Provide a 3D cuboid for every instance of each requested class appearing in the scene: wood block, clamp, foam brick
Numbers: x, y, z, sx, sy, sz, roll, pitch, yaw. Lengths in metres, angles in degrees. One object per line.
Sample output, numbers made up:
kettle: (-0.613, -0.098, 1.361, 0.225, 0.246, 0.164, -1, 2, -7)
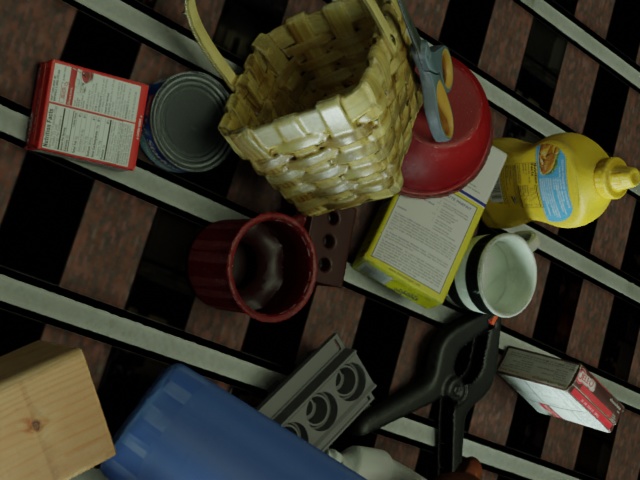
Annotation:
wood block: (-0.266, 0.156, 0.769, 0.205, 0.090, 0.091, -23, 103, -35)
clamp: (0.122, 0.153, 1.098, 0.164, 0.036, 0.210, 35, 74, -33)
foam brick: (-0.006, 0.001, 0.988, 0.052, 0.051, 0.078, 16, 81, -37)

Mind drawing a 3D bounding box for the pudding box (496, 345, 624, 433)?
pudding box: (0.258, 0.160, 1.153, 0.090, 0.114, 0.039, 43, 70, -29)

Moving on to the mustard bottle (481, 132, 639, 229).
mustard bottle: (0.240, -0.060, 1.087, 0.058, 0.192, 0.096, -15, 99, -36)

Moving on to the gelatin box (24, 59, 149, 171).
gelatin box: (-0.188, -0.099, 0.863, 0.089, 0.030, 0.073, 11, 85, -36)

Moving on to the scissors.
scissors: (0.092, -0.171, 0.929, 0.201, 0.016, 0.096, 67, 28, -46)

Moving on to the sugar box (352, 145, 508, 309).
sugar box: (0.111, -0.030, 1.066, 0.093, 0.048, 0.176, 30, 69, -9)

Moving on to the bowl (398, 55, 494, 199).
bowl: (0.104, -0.124, 1.031, 0.162, 0.055, 0.162, 4, 75, -15)

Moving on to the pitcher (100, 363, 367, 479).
pitcher: (-0.054, 0.212, 0.872, 0.243, 0.149, 0.144, 36, 27, -1)

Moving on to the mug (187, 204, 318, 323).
mug: (-0.056, 0.014, 0.931, 0.093, 0.082, 0.117, 47, 64, -28)

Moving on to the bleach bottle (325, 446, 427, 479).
bleach bottle: (0.081, 0.282, 1.051, 0.250, 0.068, 0.102, 39, 85, -26)

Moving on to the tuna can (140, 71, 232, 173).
tuna can: (-0.115, -0.100, 0.915, 0.085, 0.034, 0.086, -1, 91, -37)
